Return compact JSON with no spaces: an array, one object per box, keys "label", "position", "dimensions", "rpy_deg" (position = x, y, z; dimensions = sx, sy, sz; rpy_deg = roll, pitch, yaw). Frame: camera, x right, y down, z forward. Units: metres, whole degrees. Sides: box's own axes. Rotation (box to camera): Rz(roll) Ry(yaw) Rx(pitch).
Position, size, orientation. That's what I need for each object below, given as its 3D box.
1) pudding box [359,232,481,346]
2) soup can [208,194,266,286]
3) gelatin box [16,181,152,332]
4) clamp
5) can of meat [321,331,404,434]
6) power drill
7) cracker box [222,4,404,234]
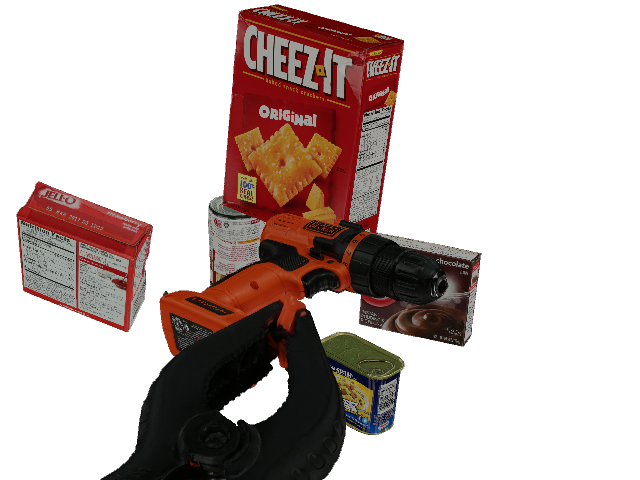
[{"label":"pudding box","position":[0.097,0.047,1.054],"dimensions":[0.114,0.090,0.039],"rpy_deg":[10,20,18]},{"label":"soup can","position":[-0.094,0.004,1.220],"dimensions":[0.068,0.102,0.068],"rpy_deg":[1,26,-1]},{"label":"gelatin box","position":[-0.142,0.011,0.644],"dimensions":[0.073,0.030,0.089],"rpy_deg":[21,-36,2]},{"label":"clamp","position":[-0.031,0.090,0.388],"dimensions":[0.120,0.039,0.171],"rpy_deg":[24,49,17]},{"label":"can of meat","position":[0.043,0.166,1.234],"dimensions":[0.102,0.084,0.057],"rpy_deg":[24,30,36]},{"label":"power drill","position":[-0.018,0.044,0.846],"dimensions":[0.185,0.057,0.187],"rpy_deg":[14,32,39]},{"label":"cracker box","position":[-0.014,-0.114,1.083],"dimensions":[0.164,0.214,0.071],"rpy_deg":[23,29,31]}]
